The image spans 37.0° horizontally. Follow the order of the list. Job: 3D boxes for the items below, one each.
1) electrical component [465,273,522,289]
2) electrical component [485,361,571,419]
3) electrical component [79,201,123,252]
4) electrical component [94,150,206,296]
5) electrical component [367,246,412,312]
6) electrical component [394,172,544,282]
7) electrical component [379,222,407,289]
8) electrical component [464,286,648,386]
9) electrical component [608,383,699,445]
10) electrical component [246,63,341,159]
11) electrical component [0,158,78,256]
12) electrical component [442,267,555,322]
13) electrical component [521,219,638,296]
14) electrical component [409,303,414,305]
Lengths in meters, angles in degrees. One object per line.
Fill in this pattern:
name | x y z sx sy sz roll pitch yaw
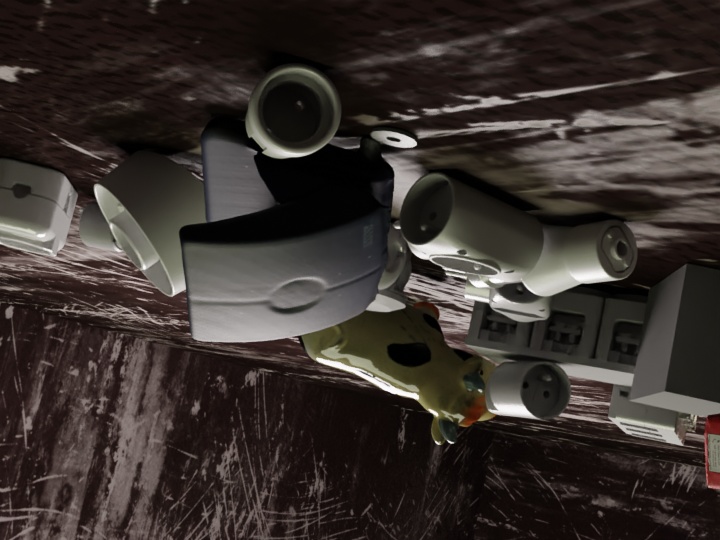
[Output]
electrical component | 0.094 -0.009 0.683 0.040 0.040 0.046 20 163 -39
electrical component | 0.125 0.093 0.837 0.043 0.043 0.081 16 170 -18
electrical component | -0.202 -0.035 0.916 0.078 0.040 0.040 9 170 19
electrical component | -0.130 -0.033 0.720 0.099 0.064 0.099 45 159 23
electrical component | 0.000 0.000 0.823 0.080 0.051 0.080 12 171 2
electrical component | 0.053 -0.024 0.632 0.077 0.044 0.079 20 169 -38
electrical component | -0.001 -0.015 0.763 0.062 0.048 0.048 15 173 35
electrical component | 0.171 0.048 0.847 0.150 0.061 0.089 9 170 24
electrical component | 0.264 0.099 0.938 0.062 0.089 0.150 9 170 21
electrical component | -0.033 -0.070 0.490 0.040 0.040 0.046 15 176 -13
electrical component | -0.267 -0.048 0.870 0.054 0.059 0.095 13 171 -4
electrical component | 0.097 0.006 0.752 0.079 0.043 0.077 11 170 12
electrical component | 0.130 -0.009 0.633 0.044 0.044 0.065 19 164 -32
electrical component | 0.021 0.063 1.133 0.096 0.061 0.061 14 170 -10
